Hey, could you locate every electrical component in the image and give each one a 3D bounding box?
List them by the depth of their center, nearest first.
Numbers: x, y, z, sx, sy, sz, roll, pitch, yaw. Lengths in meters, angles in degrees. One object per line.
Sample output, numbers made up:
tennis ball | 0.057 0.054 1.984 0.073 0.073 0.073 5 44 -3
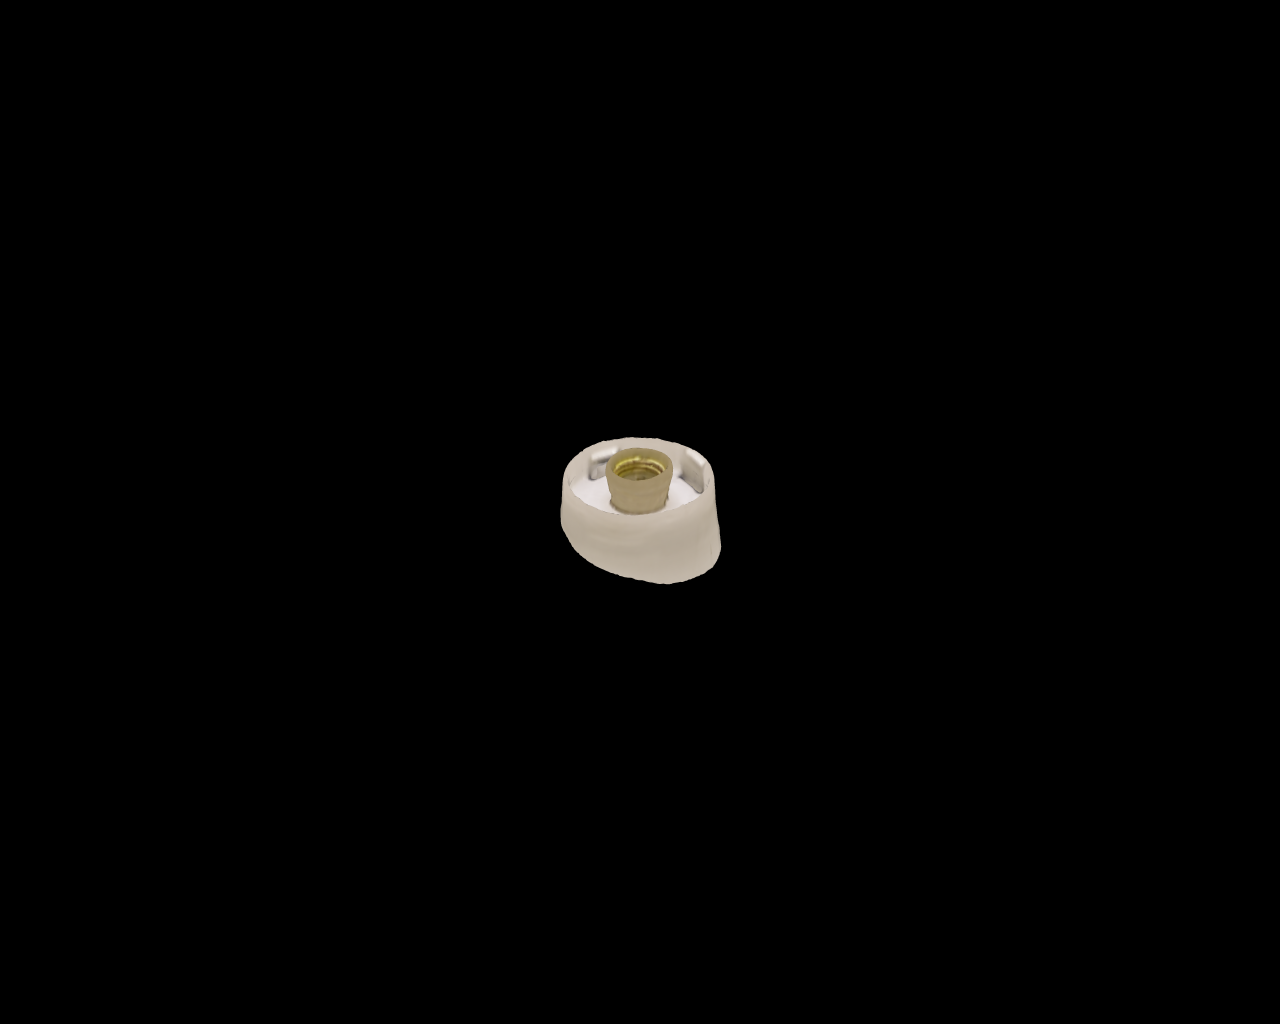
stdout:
electrical component | 0.001 -0.003 0.650 0.099 0.064 0.099 0 33 0
